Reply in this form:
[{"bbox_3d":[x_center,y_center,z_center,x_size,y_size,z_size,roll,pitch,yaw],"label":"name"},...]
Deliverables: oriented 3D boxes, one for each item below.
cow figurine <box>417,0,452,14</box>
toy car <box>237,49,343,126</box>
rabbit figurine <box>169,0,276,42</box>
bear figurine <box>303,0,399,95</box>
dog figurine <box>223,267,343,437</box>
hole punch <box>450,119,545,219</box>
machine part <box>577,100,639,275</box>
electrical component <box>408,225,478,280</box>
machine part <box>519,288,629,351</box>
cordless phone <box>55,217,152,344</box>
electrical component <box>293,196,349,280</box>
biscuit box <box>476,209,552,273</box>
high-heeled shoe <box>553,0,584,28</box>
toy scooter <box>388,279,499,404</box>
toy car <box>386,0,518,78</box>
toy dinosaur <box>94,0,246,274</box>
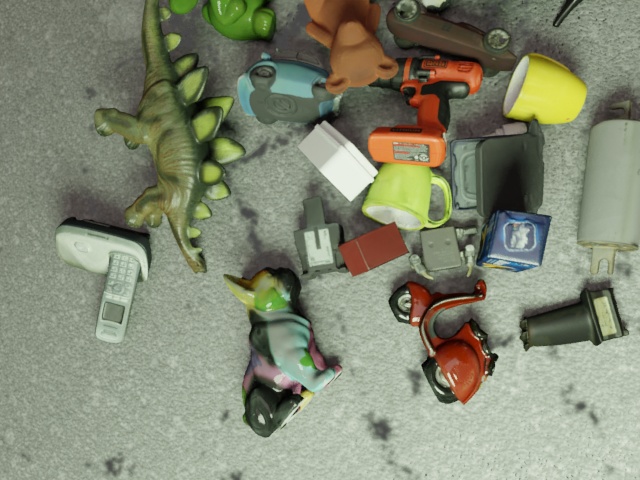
[{"bbox_3d":[0.197,-0.416,0.814,0.167,0.098,0.068,-49,45,-4],"label":"cow figurine"},{"bbox_3d":[-0.043,-0.243,0.831,0.162,0.109,0.103,5,66,3],"label":"toy car"},{"bbox_3d":[-0.154,-0.401,0.836,0.159,0.170,0.121,7,83,12],"label":"rabbit figurine"},{"bbox_3d":[0.037,-0.313,0.783,0.120,0.131,0.196,-14,48,7],"label":"bear figurine"},{"bbox_3d":[-0.078,0.148,0.786,0.191,0.108,0.219,-43,73,6],"label":"dog figurine"},{"bbox_3d":[0.247,-0.093,0.757,0.116,0.092,0.142,-8,100,-19],"label":"hole punch"},{"bbox_3d":[0.400,-0.072,0.730,0.079,0.079,0.243,9,84,12],"label":"machine part"},{"bbox_3d":[0.179,0.018,0.779,0.102,0.045,0.078,-4,83,10],"label":"electrical component"},{"bbox_3d":[0.343,0.114,0.739,0.139,0.039,0.084,-17,88,7],"label":"machine part"},{"bbox_3d":[-0.353,0.065,0.855,0.147,0.089,0.184,14,93,-3],"label":"cordless phone"},{"bbox_3d":[-0.002,-0.002,0.816,0.075,0.047,0.119,-14,80,9],"label":"electrical component"},{"bbox_3d":[0.241,0.005,0.687,0.063,0.202,0.059,11,87,13],"label":"biscuit box"},{"bbox_3d":[0.309,-0.409,0.755,0.248,0.086,0.145,22,112,-21],"label":"high-heeled shoe"},{"bbox_3d":[0.190,0.127,0.750,0.135,0.075,0.184,-27,74,6],"label":"toy scooter"},{"bbox_3d":[0.194,-0.301,0.795,0.202,0.089,0.053,23,83,13],"label":"toy car"},{"bbox_3d":[-0.227,-0.174,0.824,0.199,0.105,0.470,-12,100,11],"label":"toy dinosaur"}]
